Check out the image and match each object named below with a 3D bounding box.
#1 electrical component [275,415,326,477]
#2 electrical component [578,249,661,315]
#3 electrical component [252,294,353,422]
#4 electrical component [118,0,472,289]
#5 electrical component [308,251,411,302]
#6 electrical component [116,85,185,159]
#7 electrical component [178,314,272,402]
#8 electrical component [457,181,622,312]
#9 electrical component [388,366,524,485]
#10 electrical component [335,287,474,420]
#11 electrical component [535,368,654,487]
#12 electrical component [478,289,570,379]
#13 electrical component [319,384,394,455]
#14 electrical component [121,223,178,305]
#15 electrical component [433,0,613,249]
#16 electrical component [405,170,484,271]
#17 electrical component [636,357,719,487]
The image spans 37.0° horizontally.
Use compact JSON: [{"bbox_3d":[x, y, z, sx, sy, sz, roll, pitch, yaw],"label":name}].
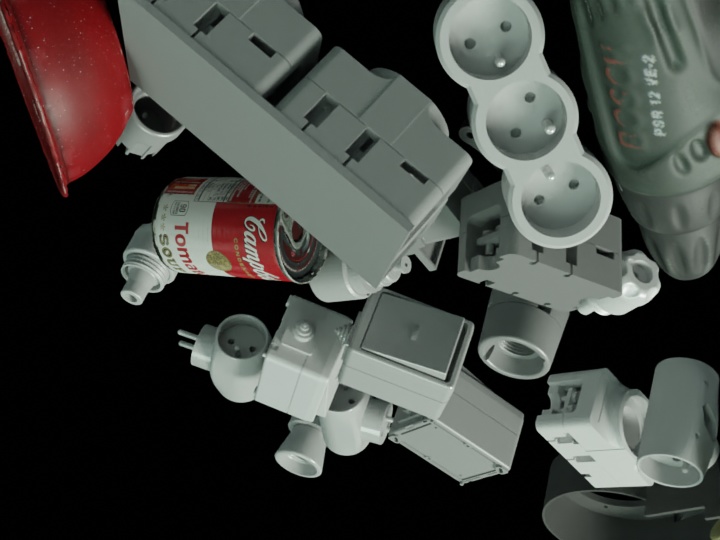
[{"bbox_3d":[-0.046,0.152,0.970,0.045,0.055,0.045,16,146,11],"label":"electrical component"},{"bbox_3d":[0.158,0.012,0.672,0.035,0.035,0.061,30,148,-12],"label":"electrical component"},{"bbox_3d":[-0.041,0.069,0.844,0.061,0.061,0.096,22,147,1],"label":"electrical component"},{"bbox_3d":[-0.036,-0.085,0.571,0.186,0.060,0.105,40,163,4],"label":"electrical component"},{"bbox_3d":[0.000,0.000,0.742,0.078,0.040,0.040,-7,137,37],"label":"electrical component"},{"bbox_3d":[-0.136,-0.095,0.690,0.040,0.040,0.046,34,150,-16],"label":"electrical component"},{"bbox_3d":[-0.116,0.069,0.903,0.079,0.044,0.077,19,147,6],"label":"electrical component"},{"bbox_3d":[0.106,-0.017,0.627,0.089,0.055,0.050,18,156,-31],"label":"electrical component"},{"bbox_3d":[0.072,0.115,0.843,0.096,0.061,0.062,35,145,-18],"label":"electrical component"},{"bbox_3d":[0.028,0.056,0.785,0.096,0.061,0.061,21,146,3],"label":"electrical component"},{"bbox_3d":[0.181,0.117,0.791,0.056,0.050,0.089,-13,132,44],"label":"electrical component"},{"bbox_3d":[0.110,0.041,0.729,0.055,0.047,0.055,16,146,11],"label":"electrical component"},{"bbox_3d":[0.003,0.125,0.914,0.079,0.043,0.077,13,146,14],"label":"electrical component"},{"bbox_3d":[-0.159,-0.003,0.811,0.043,0.062,0.043,16,146,11],"label":"electrical component"},{"bbox_3d":[0.081,-0.083,0.552,0.052,0.073,0.138,-24,106,10],"label":"electrical component"},{"bbox_3d":[0.039,-0.042,0.659,0.064,0.042,0.081,-12,134,38],"label":"electrical component"},{"bbox_3d":[0.223,0.114,0.737,0.043,0.077,0.079,-3,140,33],"label":"electrical component"}]
